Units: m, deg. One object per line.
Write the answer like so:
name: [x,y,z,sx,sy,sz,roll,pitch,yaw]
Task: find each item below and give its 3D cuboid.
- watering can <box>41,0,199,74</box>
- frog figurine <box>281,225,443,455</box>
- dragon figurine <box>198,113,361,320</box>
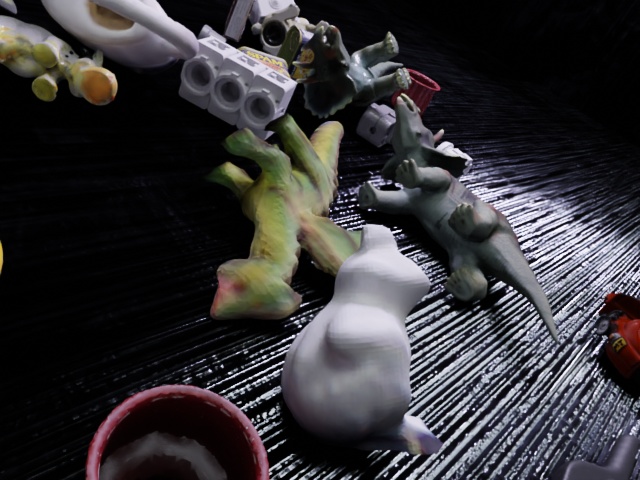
watering can: [-0.313,-0.314,0.670,0.347,0.104,0.225,24,3,-3]
frog figurine: [0.028,0.068,0.398,0.122,0.160,0.137,-4,-2,2]
dragon figurine: [0.002,-0.031,0.611,0.243,0.120,0.416,51,37,4]
